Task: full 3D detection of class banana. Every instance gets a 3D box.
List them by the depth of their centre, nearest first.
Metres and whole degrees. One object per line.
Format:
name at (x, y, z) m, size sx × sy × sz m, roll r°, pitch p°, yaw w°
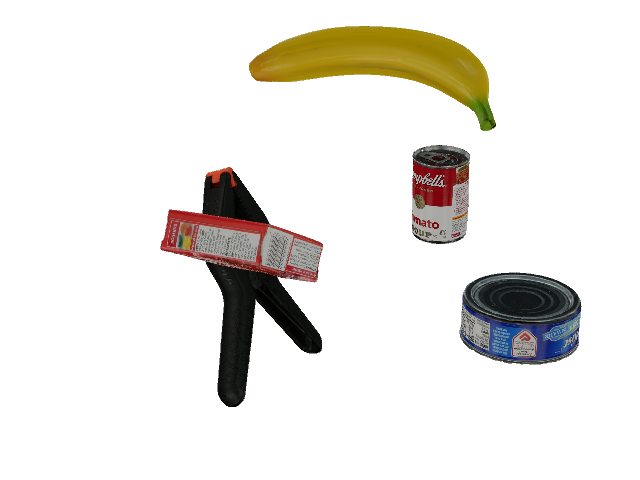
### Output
banana at (0.045, -0.134, 0.812) m, size 0.198 × 0.069 × 0.037 m, roll 13°, pitch -39°, yaw 18°

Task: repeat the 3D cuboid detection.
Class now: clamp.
clamp at (-0.061, 0.036, 0.997) m, size 0.036 × 0.210 × 0.164 m, roll -12°, pitch 0°, yaw 30°

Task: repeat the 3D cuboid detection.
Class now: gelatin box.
gelatin box at (-0.049, 0.005, 0.695) m, size 0.073 × 0.030 × 0.089 m, roll 10°, pitch -4°, yaw 24°

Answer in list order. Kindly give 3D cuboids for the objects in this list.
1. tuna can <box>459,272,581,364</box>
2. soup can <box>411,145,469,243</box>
tuna can at (0.144, 0.055, 0.772) m, size 0.086 × 0.034 × 0.086 m, roll 0°, pitch 23°, yaw 0°
soup can at (0.144, -0.055, 1.285) m, size 0.068 × 0.102 × 0.068 m, roll -1°, pitch 27°, yaw 0°
